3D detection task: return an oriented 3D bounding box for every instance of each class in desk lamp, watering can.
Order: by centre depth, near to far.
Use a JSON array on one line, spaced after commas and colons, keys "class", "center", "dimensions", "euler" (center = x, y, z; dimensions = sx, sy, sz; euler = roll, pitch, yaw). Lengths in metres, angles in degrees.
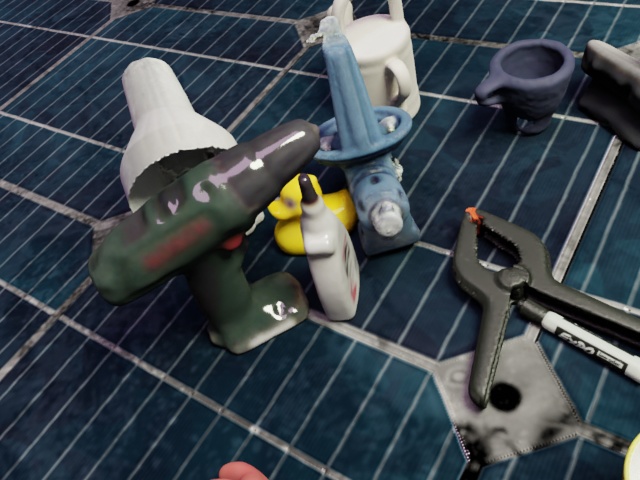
[{"class": "desk lamp", "center": [-0.146, -0.081, 0.636], "dimensions": [0.118, 0.214, 0.202], "euler": [-25, 48, -4]}, {"class": "watering can", "center": [0.061, -0.245, 0.725], "dimensions": [0.172, 0.194, 0.101], "euler": [30, 64, 35]}]

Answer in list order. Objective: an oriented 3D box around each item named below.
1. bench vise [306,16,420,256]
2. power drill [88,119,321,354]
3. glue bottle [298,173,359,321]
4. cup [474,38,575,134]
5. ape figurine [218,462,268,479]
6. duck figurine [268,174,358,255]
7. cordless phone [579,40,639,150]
[{"class": "bench vise", "center": [0.054, -0.107, 0.592], "dimensions": [0.121, 0.220, 0.206], "euler": [-30, 49, -9]}, {"class": "power drill", "center": [-0.082, 0.012, 0.541], "dimensions": [0.230, 0.209, 0.075], "euler": [-28, 48, -7]}, {"class": "glue bottle", "center": [0.005, 0.002, 0.546], "dimensions": [0.037, 0.173, 0.078], "euler": [-7, 49, 12]}, {"class": "cup", "center": [0.235, -0.167, 0.672], "dimensions": [0.118, 0.095, 0.091], "euler": [-27, 48, -7]}, {"class": "ape figurine", "center": [-0.066, 0.210, 0.446], "dimensions": [0.076, 0.092, 0.078], "euler": [8, 54, 23]}, {"class": "duck figurine", "center": [-0.010, -0.039, 0.645], "dimensions": [0.104, 0.086, 0.077], "euler": [-23, 48, -2]}, {"class": "cordless phone", "center": [0.353, -0.206, 0.608], "dimensions": [0.094, 0.185, 0.147], "euler": [-29, 48, -8]}]
